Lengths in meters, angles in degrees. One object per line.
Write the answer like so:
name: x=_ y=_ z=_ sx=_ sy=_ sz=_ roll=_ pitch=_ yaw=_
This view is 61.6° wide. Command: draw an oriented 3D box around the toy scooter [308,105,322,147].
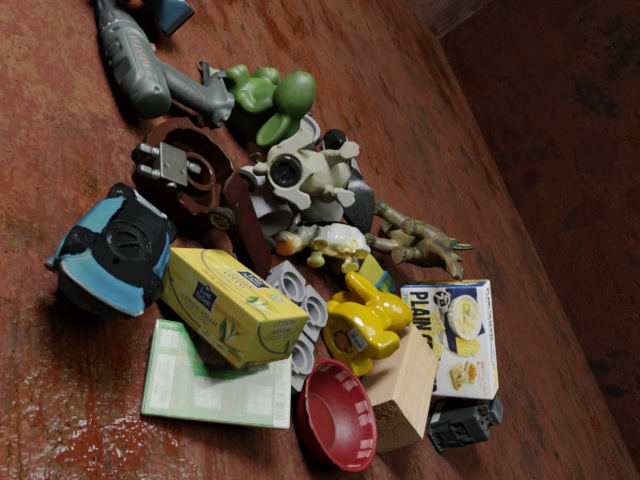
toy scooter: x=-0.062 y=-0.290 z=1.147 sx=0.183 sy=0.075 sz=0.135 roll=37 pitch=36 yaw=-39

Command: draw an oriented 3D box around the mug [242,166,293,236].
mug: x=-0.095 y=-0.067 z=0.884 sx=0.109 sy=0.081 sz=0.107 roll=-3 pitch=59 yaw=-50

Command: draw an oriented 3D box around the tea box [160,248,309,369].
tea box: x=-0.110 y=0.077 z=0.653 sx=0.170 sy=0.068 sz=0.098 roll=31 pitch=15 yaw=30

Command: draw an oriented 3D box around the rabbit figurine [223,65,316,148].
rabbit figurine: x=-0.084 y=-0.234 z=0.932 sx=0.121 sy=0.170 sz=0.159 roll=0 pitch=90 yaw=-50

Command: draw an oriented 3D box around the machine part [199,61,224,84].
machine part: x=-0.167 y=-0.279 z=1.013 sx=0.138 sy=0.039 sz=0.084 roll=22 pitch=38 yaw=-45

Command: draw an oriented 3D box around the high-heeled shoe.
high-heeled shoe: x=0.060 y=-0.132 z=1.227 sx=0.145 sy=0.086 sz=0.248 roll=-138 pitch=-146 yaw=-81

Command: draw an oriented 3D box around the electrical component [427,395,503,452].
electrical component: x=0.283 y=0.341 z=1.037 sx=0.058 sy=0.134 sz=0.115 roll=59 pitch=30 yaw=-5

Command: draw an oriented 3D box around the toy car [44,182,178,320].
toy car: x=-0.227 y=0.020 z=0.573 sx=0.109 sy=0.103 sz=0.162 roll=41 pitch=30 yaw=-28

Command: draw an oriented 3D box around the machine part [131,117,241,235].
machine part: x=-0.189 y=-0.093 z=0.786 sx=0.179 sy=0.056 sz=0.179 roll=35 pitch=39 yaw=-35

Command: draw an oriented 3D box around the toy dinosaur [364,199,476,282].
toy dinosaur: x=0.190 y=0.003 z=1.110 sx=0.198 sy=0.105 sz=0.472 roll=23 pitch=10 yaw=-20

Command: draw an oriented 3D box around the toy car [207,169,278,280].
toy car: x=-0.109 y=-0.011 z=0.757 sx=0.201 sy=0.053 sz=0.089 roll=75 pitch=32 yaw=-49

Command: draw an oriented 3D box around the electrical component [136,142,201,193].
electrical component: x=-0.196 y=-0.092 z=0.702 sx=0.094 sy=0.021 sz=0.063 roll=19 pitch=50 yaw=-45

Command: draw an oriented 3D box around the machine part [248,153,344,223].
machine part: x=-0.038 y=-0.081 z=0.988 sx=0.243 sy=0.079 sz=0.079 roll=37 pitch=36 yaw=-32

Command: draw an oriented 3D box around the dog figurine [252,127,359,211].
dog figurine: x=-0.023 y=-0.111 z=0.893 sx=0.172 sy=0.121 sz=0.190 roll=15 pitch=4 yaw=-8

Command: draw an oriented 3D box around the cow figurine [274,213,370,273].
cow figurine: x=-0.002 y=-0.004 z=0.943 sx=0.167 sy=0.068 sz=0.098 roll=12 pitch=39 yaw=-19

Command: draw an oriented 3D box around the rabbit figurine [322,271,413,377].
rabbit figurine: x=0.084 y=0.139 z=0.934 sx=0.173 sy=0.121 sz=0.162 roll=-17 pitch=55 yaw=-41

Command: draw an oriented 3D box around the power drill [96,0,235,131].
power drill: x=-0.240 y=-0.269 z=0.844 sx=0.207 sy=0.086 sz=0.232 roll=24 pitch=36 yaw=-52

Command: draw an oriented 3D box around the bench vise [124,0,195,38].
bench vise: x=-0.306 y=-0.447 z=0.852 sx=0.240 sy=0.129 sz=0.224 roll=48 pitch=14 yaw=-12

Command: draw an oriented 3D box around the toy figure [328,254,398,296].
toy figure: x=0.089 y=0.076 z=1.036 sx=0.180 sy=0.082 sz=0.089 roll=56 pitch=27 yaw=-11
